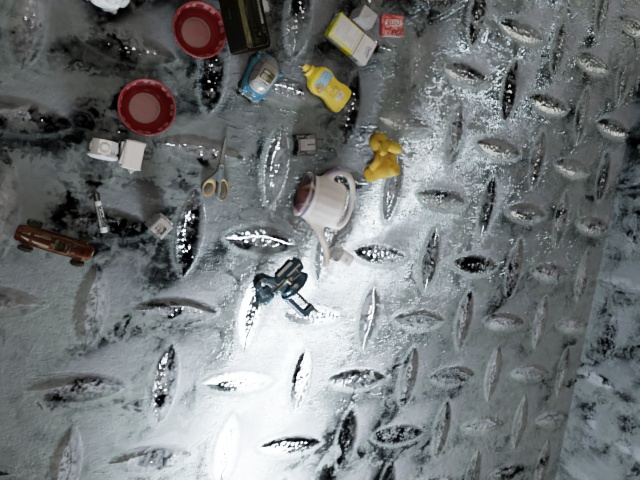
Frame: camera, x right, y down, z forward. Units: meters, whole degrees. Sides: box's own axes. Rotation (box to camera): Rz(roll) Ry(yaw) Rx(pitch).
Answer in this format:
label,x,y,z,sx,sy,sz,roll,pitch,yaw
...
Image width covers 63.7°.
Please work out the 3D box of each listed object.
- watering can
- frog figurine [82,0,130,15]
label,x,y,z,sx,sy,sz,roll,pitch,yaw
watering can,0.005,-0.089,1.771,0.223,0.104,0.348,19,88,-28
frog figurine,-0.564,-0.663,1.342,0.135,0.160,0.124,44,76,-27
